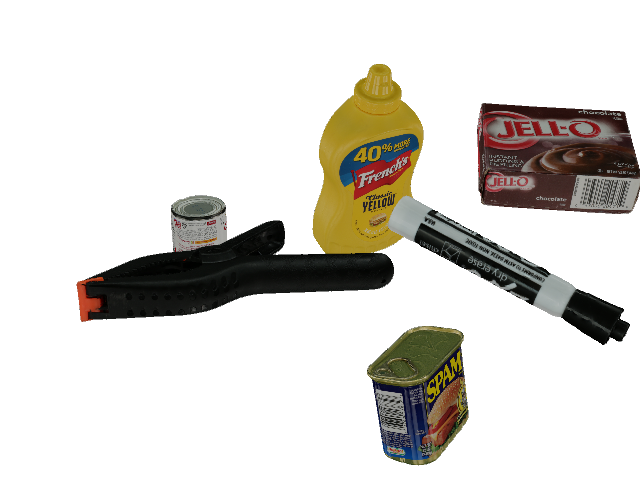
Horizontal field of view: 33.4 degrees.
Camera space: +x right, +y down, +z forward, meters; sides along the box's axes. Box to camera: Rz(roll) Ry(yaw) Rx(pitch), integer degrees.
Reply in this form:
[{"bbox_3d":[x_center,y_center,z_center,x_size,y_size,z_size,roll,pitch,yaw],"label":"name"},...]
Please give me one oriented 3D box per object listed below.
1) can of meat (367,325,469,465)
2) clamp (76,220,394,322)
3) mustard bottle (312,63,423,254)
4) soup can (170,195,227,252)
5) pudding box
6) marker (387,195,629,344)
[{"bbox_3d":[0.089,0.135,0.933,0.058,0.084,0.101,4,23,32],"label":"can of meat"},{"bbox_3d":[-0.065,0.024,0.751,0.209,0.036,0.165,-13,16,-37],"label":"clamp"},{"bbox_3d":[0.045,-0.074,0.961,0.096,0.192,0.058,-14,46,-19],"label":"mustard bottle"},{"bbox_3d":[-0.147,0.004,1.299,0.068,0.102,0.068,0,26,0],"label":"soup can"},{"bbox_3d":[0.175,-0.062,0.796,0.113,0.039,0.090,5,40,2],"label":"pudding box"},{"bbox_3d":[0.087,0.014,0.500,0.121,0.020,0.020,29,10,18],"label":"marker"}]
